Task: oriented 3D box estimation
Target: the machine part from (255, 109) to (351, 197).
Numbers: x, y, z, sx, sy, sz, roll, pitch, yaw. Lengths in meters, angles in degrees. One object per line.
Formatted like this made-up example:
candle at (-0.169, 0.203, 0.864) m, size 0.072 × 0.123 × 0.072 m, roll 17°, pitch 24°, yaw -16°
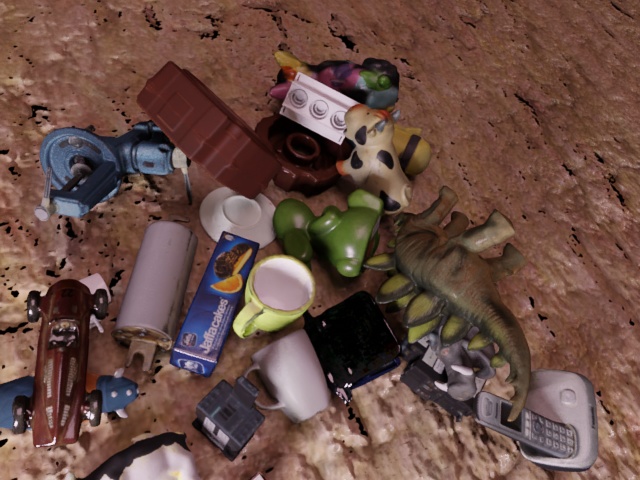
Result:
machine part at (-0.034, -0.158, 0.965) m, size 0.179 × 0.056 × 0.179 m, roll 11°, pitch 53°, yaw -14°

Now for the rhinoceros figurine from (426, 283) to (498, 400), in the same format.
rhinoceros figurine at (0.205, 0.131, 0.762) m, size 0.112 × 0.073 × 0.190 m, roll 15°, pitch 52°, yaw -12°

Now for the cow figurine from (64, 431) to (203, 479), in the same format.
cow figurine at (-0.220, 0.267, 0.586) m, size 0.167 × 0.068 × 0.098 m, roll -9°, pitch 54°, yaw -29°

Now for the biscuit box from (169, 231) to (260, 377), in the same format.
biscuit box at (-0.143, 0.085, 0.748) m, size 0.063 × 0.059 × 0.203 m, roll 20°, pitch 52°, yaw -6°

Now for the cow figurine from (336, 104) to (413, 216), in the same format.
cow figurine at (0.096, -0.135, 0.905) m, size 0.085 × 0.127 × 0.194 m, roll -37°, pitch 105°, yaw -44°

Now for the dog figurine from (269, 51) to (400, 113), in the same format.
dog figurine at (0.018, -0.297, 1.021) m, size 0.219 × 0.108 × 0.192 m, roll 3°, pitch 10°, yaw -24°

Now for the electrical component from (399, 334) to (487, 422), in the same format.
electrical component at (0.184, 0.183, 0.801) m, size 0.134 × 0.058 × 0.115 m, roll 39°, pitch 50°, yaw 9°

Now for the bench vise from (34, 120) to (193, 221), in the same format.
bench vise at (-0.308, -0.095, 0.766) m, size 0.224 × 0.128 × 0.241 m, roll 14°, pitch 34°, yaw -1°

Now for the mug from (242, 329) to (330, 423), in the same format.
mug at (-0.041, 0.186, 0.703) m, size 0.109 × 0.081 × 0.107 m, roll -21°, pitch 74°, yaw -38°

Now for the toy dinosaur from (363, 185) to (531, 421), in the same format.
toy dinosaur at (0.175, 0.050, 0.723) m, size 0.198 × 0.472 × 0.105 m, roll -38°, pitch 113°, yaw 1°

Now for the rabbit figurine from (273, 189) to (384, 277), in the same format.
rabbit figurine at (-0.002, -0.003, 0.851) m, size 0.170 × 0.121 × 0.159 m, roll 18°, pitch 57°, yaw 16°

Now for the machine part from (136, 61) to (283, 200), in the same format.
machine part at (-0.162, -0.165, 0.819) m, size 0.087 × 0.201 × 0.201 m, roll -46°, pitch 71°, yaw 3°

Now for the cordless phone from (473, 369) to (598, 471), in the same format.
cordless phone at (0.298, 0.237, 0.770) m, size 0.184 × 0.088 × 0.146 m, roll 26°, pitch 51°, yaw -9°

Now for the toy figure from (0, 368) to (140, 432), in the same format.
toy figure at (-0.293, 0.182, 0.627) m, size 0.154 × 0.064 × 0.058 m, roll 0°, pitch 19°, yaw -26°

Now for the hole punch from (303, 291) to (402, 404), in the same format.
hole punch at (0.048, 0.150, 0.768) m, size 0.116 × 0.092 × 0.142 m, roll -29°, pitch 68°, yaw 0°

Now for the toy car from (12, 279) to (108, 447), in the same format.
toy car at (-0.289, 0.128, 0.604) m, size 0.089 × 0.053 × 0.202 m, roll 4°, pitch 46°, yaw -22°

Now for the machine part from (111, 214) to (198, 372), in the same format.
machine part at (-0.220, 0.060, 0.728) m, size 0.079 × 0.079 × 0.243 m, roll 12°, pitch 54°, yaw -12°

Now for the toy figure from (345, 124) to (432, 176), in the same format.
toy figure at (0.122, -0.177, 1.019) m, size 0.180 × 0.082 × 0.089 m, roll 19°, pitch 48°, yaw -8°

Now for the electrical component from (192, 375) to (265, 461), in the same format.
electrical component at (-0.106, 0.208, 0.638) m, size 0.075 × 0.119 × 0.048 m, roll 41°, pitch 52°, yaw 7°
